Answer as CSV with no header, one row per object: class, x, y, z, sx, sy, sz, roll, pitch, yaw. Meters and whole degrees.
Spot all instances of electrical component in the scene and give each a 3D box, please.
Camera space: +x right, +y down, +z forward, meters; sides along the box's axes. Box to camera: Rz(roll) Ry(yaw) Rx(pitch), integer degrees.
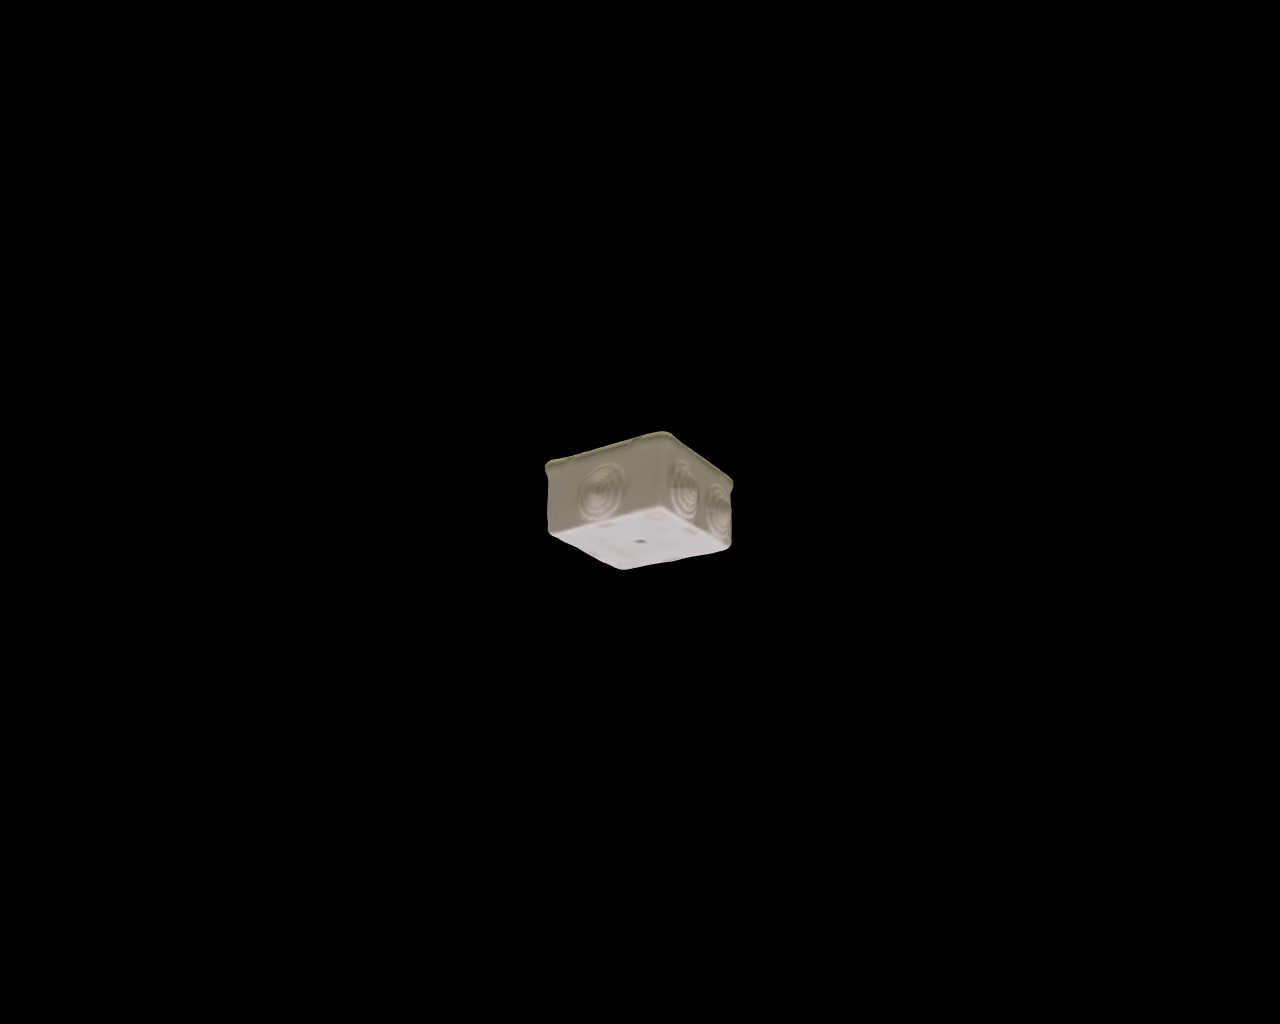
electrical component,0.001,-0.003,0.650,0.099,0.048,0.099,-13,-26,29
